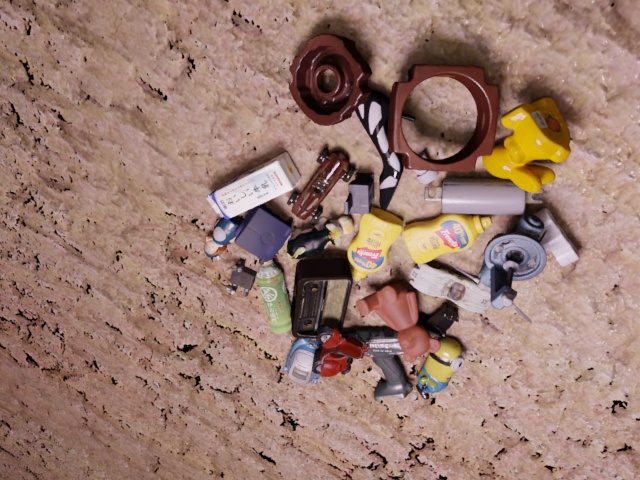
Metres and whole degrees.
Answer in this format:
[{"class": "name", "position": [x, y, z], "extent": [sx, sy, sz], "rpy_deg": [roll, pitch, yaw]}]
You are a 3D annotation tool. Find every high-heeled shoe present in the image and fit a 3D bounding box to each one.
[{"class": "high-heeled shoe", "position": [0.114, -0.190, 1.157], "extent": [0.145, 0.086, 0.248], "rpy_deg": [17, 116, 9]}]

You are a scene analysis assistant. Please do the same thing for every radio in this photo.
[{"class": "radio", "position": [-0.001, 0.149, 1.336], "extent": [0.131, 0.073, 0.229], "rpy_deg": [2, 129, -9]}]

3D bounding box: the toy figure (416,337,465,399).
[{"class": "toy figure", "position": [0.303, 0.329, 1.380], "extent": [0.089, 0.082, 0.180], "rpy_deg": [27, 124, -2]}]

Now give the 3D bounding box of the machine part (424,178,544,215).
[{"class": "machine part", "position": [0.345, -0.092, 1.142], "extent": [0.243, 0.079, 0.079], "rpy_deg": [2, 118, 14]}]

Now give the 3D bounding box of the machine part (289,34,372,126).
[{"class": "machine part", "position": [0.021, -0.325, 1.098], "extent": [0.180, 0.056, 0.179], "rpy_deg": [11, 111, 29]}]

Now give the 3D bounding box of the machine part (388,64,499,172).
[{"class": "machine part", "position": [0.238, -0.237, 1.054], "extent": [0.201, 0.087, 0.201], "rpy_deg": [1, 105, -1]}]

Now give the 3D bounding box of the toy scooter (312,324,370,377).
[{"class": "toy scooter", "position": [0.052, 0.287, 1.361], "extent": [0.135, 0.075, 0.183], "rpy_deg": [9, 131, 1]}]

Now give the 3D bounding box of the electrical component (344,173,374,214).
[{"class": "electrical component", "position": [0.088, -0.096, 1.190], "extent": [0.048, 0.119, 0.074], "rpy_deg": [3, 116, 15]}]

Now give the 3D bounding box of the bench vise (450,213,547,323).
[{"class": "bench vise", "position": [0.380, 0.064, 1.113], "extent": [0.129, 0.241, 0.223], "rpy_deg": [34, 131, -6]}]

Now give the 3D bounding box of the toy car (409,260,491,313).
[{"class": "toy car", "position": [0.311, 0.110, 1.272], "extent": [0.202, 0.056, 0.073], "rpy_deg": [21, 121, 4]}]

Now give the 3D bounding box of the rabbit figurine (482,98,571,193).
[{"class": "rabbit figurine", "position": [0.404, -0.175, 1.064], "extent": [0.162, 0.122, 0.173], "rpy_deg": [57, 142, 3]}]

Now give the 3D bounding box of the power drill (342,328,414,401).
[{"class": "power drill", "position": [0.151, 0.323, 1.428], "extent": [0.232, 0.086, 0.207], "rpy_deg": [-12, 106, 20]}]

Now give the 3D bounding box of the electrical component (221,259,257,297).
[{"class": "electrical component", "position": [-0.214, 0.103, 1.427], "extent": [0.078, 0.045, 0.102], "rpy_deg": [29, 122, 1]}]

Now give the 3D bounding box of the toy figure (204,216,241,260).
[{"class": "toy figure", "position": [-0.258, -0.005, 1.378], "extent": [0.154, 0.057, 0.064], "rpy_deg": [-47, 53, 30]}]

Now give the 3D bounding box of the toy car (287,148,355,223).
[{"class": "toy car", "position": [-0.003, -0.121, 1.243], "extent": [0.089, 0.053, 0.202], "rpy_deg": [36, 120, -7]}]

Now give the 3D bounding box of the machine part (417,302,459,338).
[{"class": "machine part", "position": [0.290, 0.199, 1.318], "extent": [0.084, 0.039, 0.139], "rpy_deg": [35, 146, 1]}]

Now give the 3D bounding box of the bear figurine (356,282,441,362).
[{"class": "bear figurine", "position": [0.193, 0.204, 1.292], "extent": [0.120, 0.132, 0.196], "rpy_deg": [-28, 80, 34]}]

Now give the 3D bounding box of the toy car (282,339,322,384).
[{"class": "toy car", "position": [-0.040, 0.339, 1.472], "extent": [0.109, 0.103, 0.161], "rpy_deg": [21, 123, 3]}]

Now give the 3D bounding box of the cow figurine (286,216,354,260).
[{"class": "cow figurine", "position": [-0.003, -0.006, 1.278], "extent": [0.167, 0.098, 0.068], "rpy_deg": [-23, 103, 26]}]

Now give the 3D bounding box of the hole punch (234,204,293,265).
[{"class": "hole punch", "position": [-0.137, -0.016, 1.294], "extent": [0.116, 0.092, 0.142], "rpy_deg": [35, 92, -8]}]
